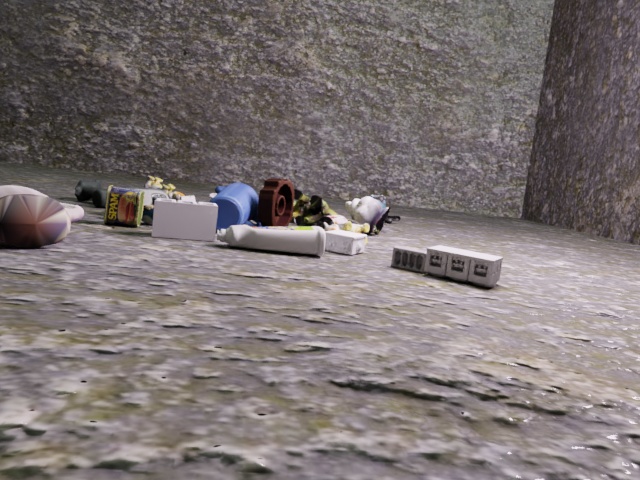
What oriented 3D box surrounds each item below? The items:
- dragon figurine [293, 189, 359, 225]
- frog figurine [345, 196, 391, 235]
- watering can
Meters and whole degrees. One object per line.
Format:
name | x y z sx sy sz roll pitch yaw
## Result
dragon figurine | 0.006 -0.095 1.884 0.413 0.122 0.242 21 5 29
frog figurine | 0.147 -0.095 1.795 0.161 0.134 0.125 30 46 24
watering can | -0.629 -0.052 0.987 0.348 0.103 0.225 0 11 -40
